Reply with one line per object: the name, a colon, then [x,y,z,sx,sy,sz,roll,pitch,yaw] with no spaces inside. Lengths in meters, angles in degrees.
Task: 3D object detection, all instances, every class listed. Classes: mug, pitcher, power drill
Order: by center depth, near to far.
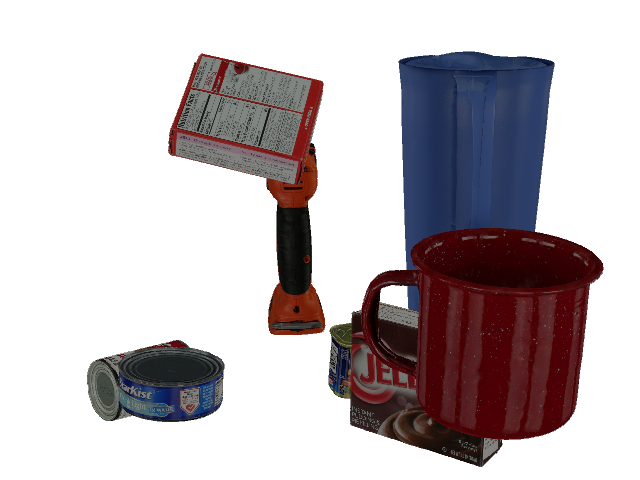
mug: [0.078,0.045,0.536,0.117,0.081,0.093,4,19,10]
pitcher: [0.132,-0.042,0.941,0.148,0.243,0.145,-11,18,-35]
power drill: [-0.029,-0.011,1.072,0.057,0.188,0.184,-3,16,0]

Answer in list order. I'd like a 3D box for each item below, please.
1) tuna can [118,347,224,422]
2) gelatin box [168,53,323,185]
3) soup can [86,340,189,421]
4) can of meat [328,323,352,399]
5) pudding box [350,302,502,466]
tuna can: [-0.121,0.116,0.868,0.086,0.034,0.086,3,13,-1]
gelatin box: [-0.048,-0.080,0.704,0.089,0.073,0.030,13,-37,1]
soup can: [-0.190,0.150,1.145,0.102,0.068,0.069,-10,7,-41]
can of meat: [0.061,0.158,1.421,0.102,0.084,0.057,-6,26,-22]
pudding box: [0.075,0.099,0.759,0.114,0.090,0.039,11,21,32]
